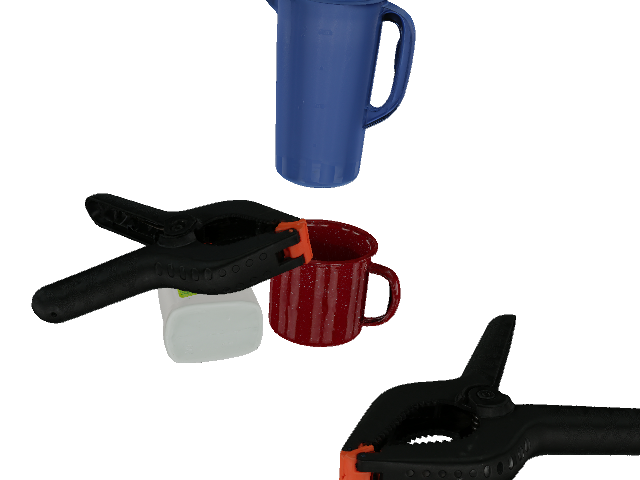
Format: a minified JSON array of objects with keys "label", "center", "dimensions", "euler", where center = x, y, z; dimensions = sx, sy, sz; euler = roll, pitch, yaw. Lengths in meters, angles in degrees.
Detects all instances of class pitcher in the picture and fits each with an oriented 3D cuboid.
[{"label":"pitcher","center":[0.015,-0.191,1.312],"dimensions":[0.144,0.243,0.149],"euler":[-9,29,-27]}]

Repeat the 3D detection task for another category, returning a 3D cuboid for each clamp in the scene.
[{"label":"clamp","center":[-0.094,0.011,0.667],"dimensions":[0.172,0.039,0.120],"euler":[0,43,21]},{"label":"clamp","center":[0.093,0.100,0.627],"dimensions":[0.209,0.036,0.165],"euler":[-11,25,-26]}]

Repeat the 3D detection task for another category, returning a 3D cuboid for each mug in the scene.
[{"label":"mug","center":[0.010,0.039,0.895],"dimensions":[0.117,0.081,0.093],"euler":[11,23,14]}]

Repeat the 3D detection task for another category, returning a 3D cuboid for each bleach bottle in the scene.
[{"label":"bleach bottle","center":[-0.137,0.038,1.145],"dimensions":[0.102,0.068,0.251],"euler":[-5,26,-16]}]
